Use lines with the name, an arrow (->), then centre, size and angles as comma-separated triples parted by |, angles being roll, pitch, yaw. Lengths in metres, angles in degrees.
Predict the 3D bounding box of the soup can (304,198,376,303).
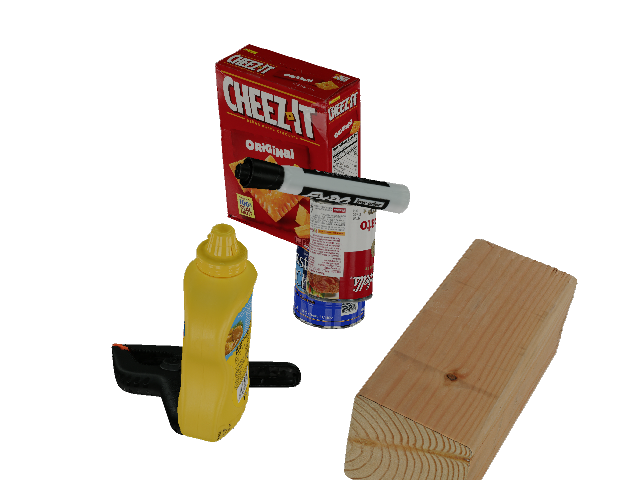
soup can -> 0.020, 0.004, 1.059 | 0.068, 0.102, 0.068 | 2, 12, -1

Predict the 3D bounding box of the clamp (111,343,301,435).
clamp -> -0.148, 0.142, 1.084 | 0.210, 0.036, 0.164 | 8, 17, 34

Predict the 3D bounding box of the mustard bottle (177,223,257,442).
mustard bottle -> -0.085, 0.069, 0.889 | 0.058, 0.192, 0.096 | 13, 35, 8

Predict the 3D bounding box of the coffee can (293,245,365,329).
coffee can -> 0.016, 0.037, 1.475 | 0.103, 0.140, 0.103 | 3, 24, -1

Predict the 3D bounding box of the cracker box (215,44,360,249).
cracker box -> -0.037, -0.102, 1.248 | 0.164, 0.214, 0.072 | 22, 42, 30

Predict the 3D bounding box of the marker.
marker -> 0.002, -0.034, 0.667 | 0.120, 0.020, 0.020 | 8, -4, -30

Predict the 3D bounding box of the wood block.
wood block -> 0.109, 0.099, 0.805 | 0.091, 0.090, 0.205 | 23, 43, 21
